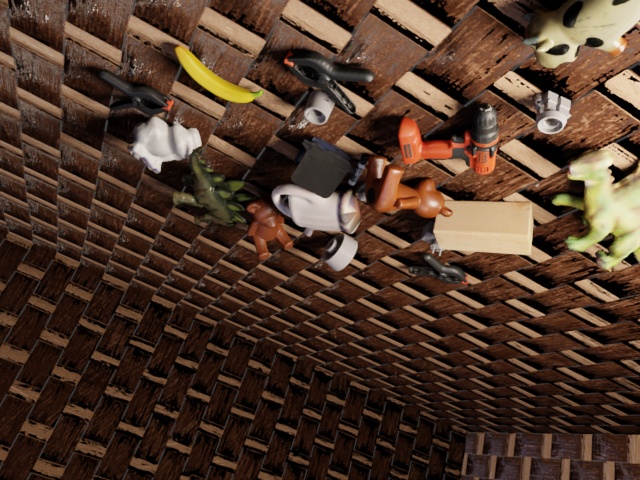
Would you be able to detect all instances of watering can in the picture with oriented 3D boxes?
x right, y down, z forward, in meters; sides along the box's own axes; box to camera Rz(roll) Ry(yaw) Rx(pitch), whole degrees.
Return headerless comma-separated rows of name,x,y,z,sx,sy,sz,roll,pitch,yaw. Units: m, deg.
watering can,0.004,-0.069,1.371,0.224,0.105,0.343,8,164,19

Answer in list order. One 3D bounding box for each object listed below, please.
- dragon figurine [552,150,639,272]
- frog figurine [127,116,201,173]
dragon figurine,0.625,-0.052,1.003,0.409,0.125,0.238,24,144,-13
frog figurine,-0.384,-0.255,1.297,0.159,0.125,0.135,-28,128,7
